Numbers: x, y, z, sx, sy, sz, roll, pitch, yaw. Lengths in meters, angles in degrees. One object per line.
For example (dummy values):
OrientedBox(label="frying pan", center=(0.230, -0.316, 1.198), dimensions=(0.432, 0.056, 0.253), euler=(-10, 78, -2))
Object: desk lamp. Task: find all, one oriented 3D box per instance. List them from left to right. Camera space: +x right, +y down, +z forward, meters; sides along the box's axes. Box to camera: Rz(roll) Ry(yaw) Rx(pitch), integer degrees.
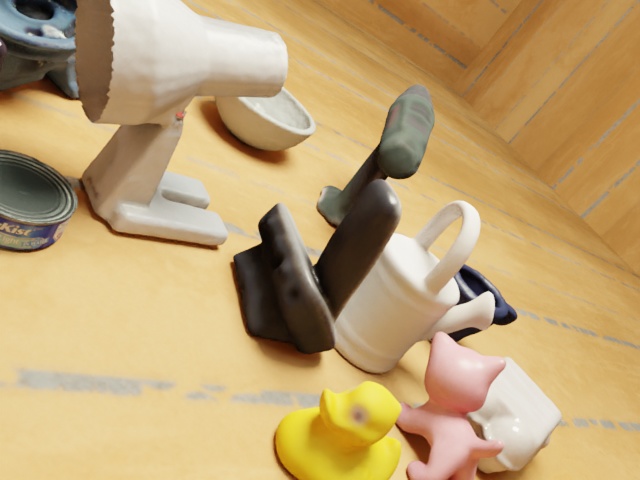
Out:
OrientedBox(label="desk lamp", center=(-0.136, -0.114, 0.513), dimensions=(0.204, 0.213, 0.117), euler=(11, 37, -45))

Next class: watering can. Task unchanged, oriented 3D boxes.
OrientedBox(label="watering can", center=(0.101, 0.042, 0.595), dimensions=(0.173, 0.194, 0.100), euler=(21, 30, -33))

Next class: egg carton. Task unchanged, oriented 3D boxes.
OrientedBox(label="egg carton", center=(0.199, 0.190, 0.628), dimensions=(0.107, 0.069, 0.151), euler=(50, 27, 22))

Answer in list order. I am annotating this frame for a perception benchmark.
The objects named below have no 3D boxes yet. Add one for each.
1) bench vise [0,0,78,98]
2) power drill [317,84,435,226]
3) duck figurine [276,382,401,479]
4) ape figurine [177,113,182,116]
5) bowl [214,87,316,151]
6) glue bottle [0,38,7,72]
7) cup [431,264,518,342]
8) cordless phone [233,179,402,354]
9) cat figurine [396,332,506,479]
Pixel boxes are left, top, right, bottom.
OrientedBox(label="bench vise", center=(-0.258, -0.250, 0.569), dimensions=(0.122, 0.219, 0.207), euler=(34, 26, -11))
OrientedBox(label="power drill", center=(0.087, -0.117, 0.823), dimensions=(0.076, 0.208, 0.229), euler=(34, 26, -10))
OrientedBox(label="duck figurine", center=(0.029, 0.149, 0.449), dimensions=(0.105, 0.086, 0.077), euler=(27, 28, -24))
OrientedBox(label="ape figurine", center=(-0.185, -0.210, 0.750), dimensions=(0.076, 0.092, 0.078), euler=(39, 25, 0))
OrientedBox(label="bowl", center=(-0.093, -0.185, 0.851), dimensions=(0.168, 0.074, 0.167), euler=(31, 26, -17))
OrientedBox(label="glue bottle", center=(-0.219, -0.047, 0.338), dimensions=(0.037, 0.173, 0.078), euler=(5, 41, -50))
OrientedBox(label="cup", center=(0.185, 0.096, 0.735), dimensions=(0.118, 0.095, 0.091), euler=(29, 27, -20))
OrientedBox(label="cordless phone", center=(0.005, 0.002, 0.544), dimensions=(0.094, 0.185, 0.147), euler=(18, 32, -37))
OrientedBox(label="cat figurine", center=(0.129, 0.155, 0.535), dimensions=(0.067, 0.117, 0.127), euler=(25, 29, -28))
